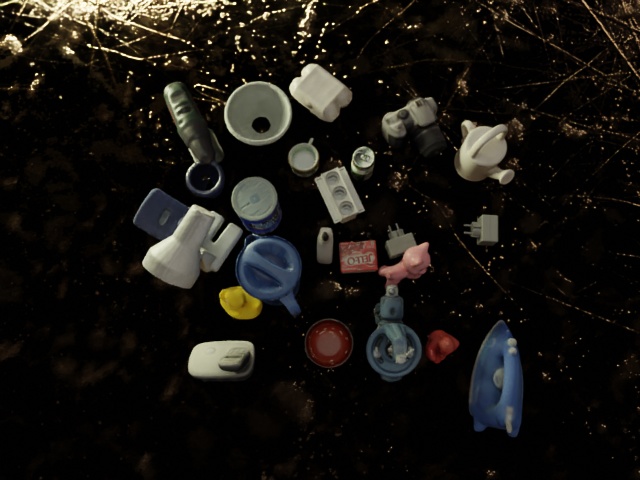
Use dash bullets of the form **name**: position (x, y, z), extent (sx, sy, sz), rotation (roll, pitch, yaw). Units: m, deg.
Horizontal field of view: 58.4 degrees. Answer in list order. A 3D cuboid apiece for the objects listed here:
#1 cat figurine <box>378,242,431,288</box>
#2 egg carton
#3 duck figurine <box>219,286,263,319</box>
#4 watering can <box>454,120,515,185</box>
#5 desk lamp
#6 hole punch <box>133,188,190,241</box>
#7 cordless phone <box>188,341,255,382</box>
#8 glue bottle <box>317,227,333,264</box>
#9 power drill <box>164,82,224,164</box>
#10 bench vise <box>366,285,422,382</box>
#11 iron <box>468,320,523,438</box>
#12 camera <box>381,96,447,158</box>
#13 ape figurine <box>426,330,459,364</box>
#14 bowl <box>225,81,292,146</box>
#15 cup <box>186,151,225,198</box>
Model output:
- **cat figurine**: position (0.203, 0.060, 1.328), extent (0.128, 0.118, 0.067), rotation (-28, 79, -6)
- **egg carton**: position (0.001, -0.372, 1.447), extent (0.150, 0.069, 0.107), rotation (39, 81, 8)
- **duck figurine**: position (-0.186, 0.143, 1.327), extent (0.104, 0.086, 0.077), rotation (22, 79, 5)
- **watering can**: position (0.392, -0.210, 1.347), extent (0.172, 0.194, 0.101), rotation (37, 80, 8)
- **desk lamp**: position (-0.284, 0.012, 1.291), extent (0.118, 0.213, 0.203), rotation (31, 80, 7)
- **hole punch**: position (-0.373, -0.056, 1.369), extent (0.101, 0.091, 0.109), rotation (27, 79, 6)
- **cordless phone**: position (-0.220, 0.265, 1.250), extent (0.147, 0.185, 0.094), rotation (-5, 78, -1)
- **glue bottle**: position (0.012, 0.005, 1.312), extent (0.037, 0.173, 0.078), rotation (3, 78, 1)
- **power drill**: position (-0.289, -0.249, 1.350), extent (0.075, 0.208, 0.229), rotation (-28, 79, -5)
- **bench vise**: position (0.150, 0.204, 1.245), extent (0.121, 0.220, 0.207), rotation (-18, 78, -3)
- **iron**: position (0.406, 0.300, 1.263), extent (0.118, 0.141, 0.258), rotation (7, 78, 2)
- **camera**: position (0.242, -0.269, 1.409), extent (0.143, 0.101, 0.137), rotation (-26, 79, -5)
- **ape figurine**: position (0.280, 0.241, 1.302), extent (0.078, 0.092, 0.076), rotation (-7, 78, -1)
- **bowl**: position (-0.151, -0.304, 1.430), extent (0.167, 0.075, 0.167), rotation (0, 78, 0)
- **cup**: position (-0.267, -0.150, 1.387), extent (0.091, 0.095, 0.118), rotation (10, 78, 2)
